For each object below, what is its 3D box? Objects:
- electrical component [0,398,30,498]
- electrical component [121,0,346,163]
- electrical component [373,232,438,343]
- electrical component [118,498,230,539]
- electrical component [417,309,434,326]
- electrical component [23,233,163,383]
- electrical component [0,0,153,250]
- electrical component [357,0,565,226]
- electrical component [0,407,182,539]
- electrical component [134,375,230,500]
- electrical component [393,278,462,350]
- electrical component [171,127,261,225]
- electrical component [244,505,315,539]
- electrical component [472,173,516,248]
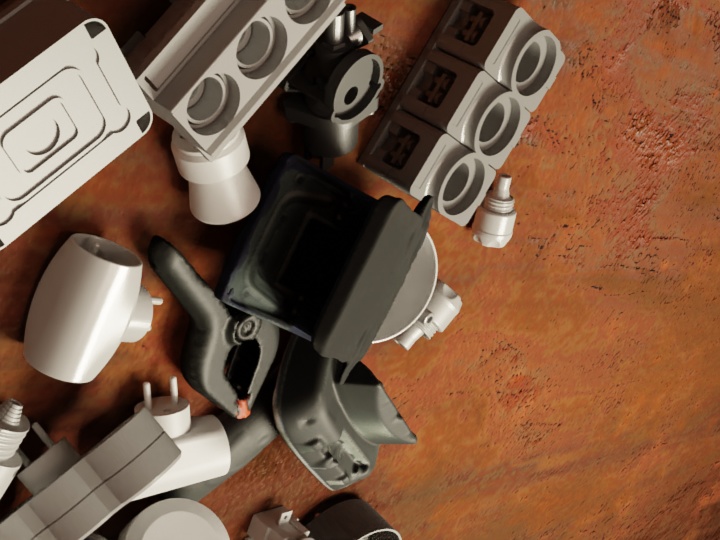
[{"bbox_3d":[-0.222,0.111,0.626,0.081,0.043,0.043,-58,145,2],"label":"electrical component"},{"bbox_3d":[-0.072,-0.132,0.595,0.121,0.063,0.078,-51,145,-8],"label":"electrical component"},{"bbox_3d":[0.000,0.000,0.780,0.099,0.064,0.099,-21,121,-38],"label":"electrical component"},{"bbox_3d":[-0.136,0.206,0.765,0.080,0.080,0.051,-26,175,-36],"label":"electrical component"},{"bbox_3d":[0.033,0.024,0.846,0.035,0.061,0.035,-30,137,-32],"label":"electrical component"},{"bbox_3d":[-0.151,0.024,0.641,0.079,0.043,0.077,10,110,-53],"label":"electrical component"},{"bbox_3d":[-0.170,-0.076,0.527,0.113,0.057,0.078,-43,143,-18],"label":"electrical component"},{"bbox_3d":[0.079,-0.116,0.790,0.089,0.062,0.150,25,97,-55],"label":"electrical component"},{"bbox_3d":[-0.187,0.129,0.667,0.138,0.073,0.052,-38,-176,2],"label":"electrical component"},{"bbox_3d":[-0.133,0.111,0.729,0.077,0.043,0.079,-11,107,-30],"label":"electrical component"},{"bbox_3d":[0.052,0.038,0.896,0.062,0.043,0.043,-50,145,-7],"label":"electrical component"},{"bbox_3d":[-0.087,-0.062,0.649,0.045,0.045,0.055,-37,140,-25],"label":"electrical component"},{"bbox_3d":[-0.065,0.235,0.901,0.048,0.055,0.066,-3,119,-49],"label":"electrical component"},{"bbox_3d":[0.116,-0.052,0.909,0.035,0.035,0.061,-16,126,-43],"label":"electrical component"}]
